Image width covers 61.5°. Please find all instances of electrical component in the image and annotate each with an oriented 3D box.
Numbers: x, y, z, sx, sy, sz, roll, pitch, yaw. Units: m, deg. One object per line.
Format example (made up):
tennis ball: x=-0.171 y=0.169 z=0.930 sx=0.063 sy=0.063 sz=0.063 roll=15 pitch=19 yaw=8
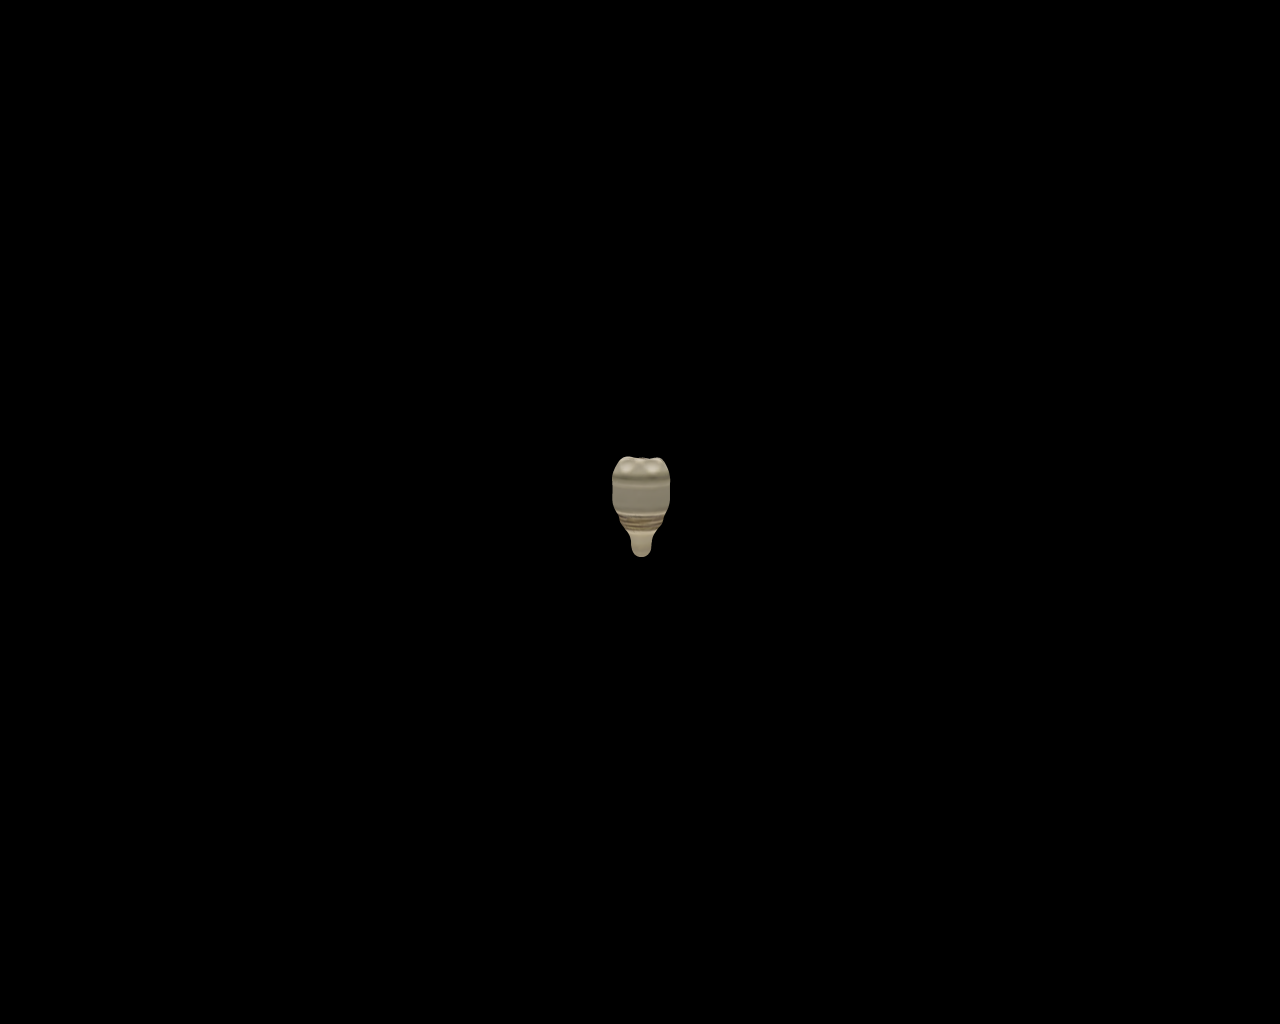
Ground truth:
electrical component: x=0.001 y=-0.003 z=0.650 sx=0.035 sy=0.061 sz=0.035 roll=0 pitch=7 yaw=0
